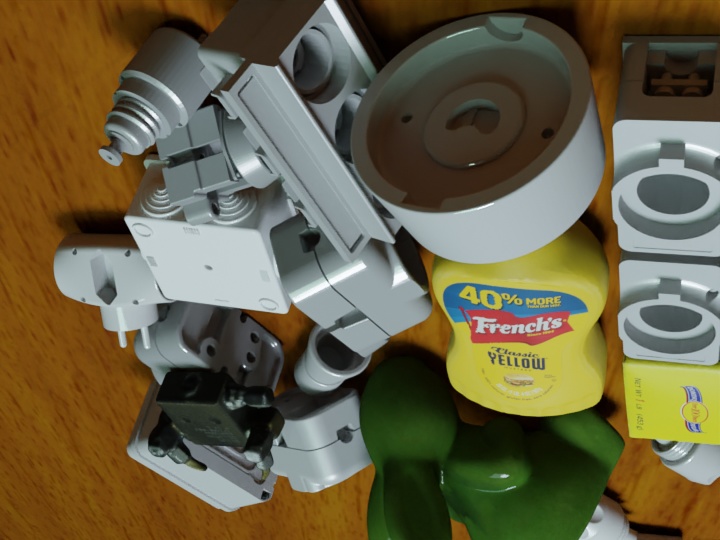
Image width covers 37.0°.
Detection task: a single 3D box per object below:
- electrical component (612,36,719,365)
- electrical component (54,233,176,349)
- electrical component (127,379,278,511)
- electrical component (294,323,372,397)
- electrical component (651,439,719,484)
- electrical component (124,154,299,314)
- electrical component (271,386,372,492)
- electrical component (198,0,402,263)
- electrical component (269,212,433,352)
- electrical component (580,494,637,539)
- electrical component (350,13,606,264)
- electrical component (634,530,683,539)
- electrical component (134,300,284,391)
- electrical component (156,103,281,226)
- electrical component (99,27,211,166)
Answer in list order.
[{"bbox_3d":[0.179,-0.020,0.513,0.105,0.060,0.186,4,145,19],"label":"electrical component"},{"bbox_3d":[-0.154,0.015,0.711,0.077,0.043,0.079,2,110,22],"label":"electrical component"},{"bbox_3d":[-0.120,0.135,0.860,0.057,0.078,0.113,-21,131,40],"label":"electrical component"},{"bbox_3d":[-0.022,0.063,0.745,0.044,0.044,0.065,22,151,-8],"label":"electrical component"},{"bbox_3d":[0.212,0.111,0.707,0.062,0.043,0.043,30,145,-16],"label":"electrical component"},{"bbox_3d":[-0.084,-0.019,0.642,0.100,0.048,0.099,7,146,15],"label":"electrical component"},{"bbox_3d":[-0.033,0.123,0.788,0.095,0.054,0.059,-6,106,57],"label":"electrical component"},{"bbox_3d":[-0.020,-0.073,0.519,0.063,0.078,0.121,18,155,41],"label":"electrical component"},{"bbox_3d":[0.000,0.000,0.607,0.059,0.053,0.095,-27,146,15],"label":"electrical component"},{"bbox_3d":[0.192,0.201,0.850,0.062,0.043,0.043,32,144,-24],"label":"electrical component"},{"bbox_3d":[0.057,-0.054,0.481,0.108,0.108,0.060,-2,148,27],"label":"electrical component"},{"bbox_3d":[0.228,0.232,0.883,0.065,0.044,0.044,13,147,15],"label":"electrical component"},{"bbox_3d":[-0.109,0.057,0.762,0.059,0.053,0.095,-16,135,39],"label":"electrical component"},{"bbox_3d":[-0.072,-0.062,0.568,0.055,0.066,0.048,-15,175,22],"label":"electrical component"},{"bbox_3d":[-0.103,-0.085,0.534,0.040,0.078,0.040,25,155,13],"label":"electrical component"}]
